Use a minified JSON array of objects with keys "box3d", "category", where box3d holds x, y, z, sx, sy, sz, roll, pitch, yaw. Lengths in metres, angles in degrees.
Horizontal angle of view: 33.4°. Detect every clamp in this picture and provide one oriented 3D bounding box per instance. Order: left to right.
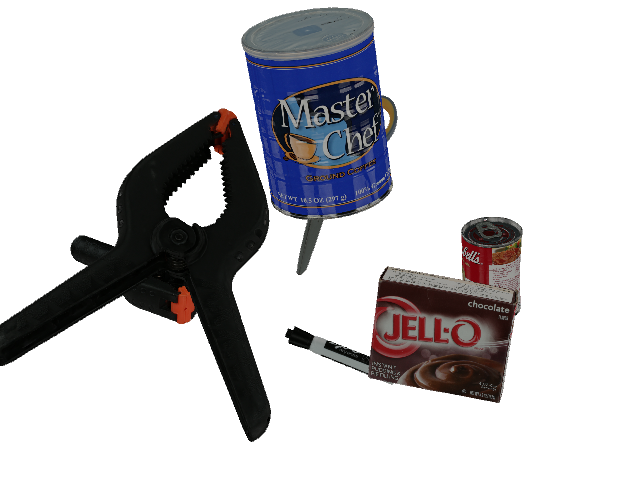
[{"box3d":[-0.141,0.026,0.969,0.120,0.039,0.172,-15,31,-31],"category":"clamp"},{"box3d":[-0.078,0.014,0.645,0.164,0.209,0.036,23,-29,3],"category":"clamp"}]

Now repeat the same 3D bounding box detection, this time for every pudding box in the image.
[{"box3d":[0.099,0.076,0.872,0.113,0.090,0.039,9,23,10],"category":"pudding box"}]

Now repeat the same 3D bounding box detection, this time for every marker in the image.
[{"box3d":[0.021,0.117,1.092,0.121,0.020,0.020,21,2,5],"category":"marker"}]

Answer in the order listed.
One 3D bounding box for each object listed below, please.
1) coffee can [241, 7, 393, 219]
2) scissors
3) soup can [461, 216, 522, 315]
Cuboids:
[{"box3d":[0.000,-0.102,0.849,0.103,0.140,0.103,-7,28,4],"category":"coffee can"},{"box3d":[0.027,-0.064,1.044,0.096,0.202,0.016,0,-13,4],"category":"scissors"},{"box3d":[0.195,0.033,1.213,0.068,0.102,0.068,-4,29,2],"category":"soup can"}]
